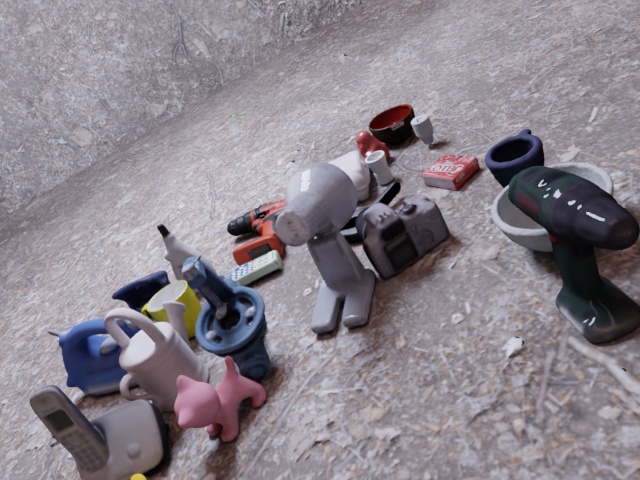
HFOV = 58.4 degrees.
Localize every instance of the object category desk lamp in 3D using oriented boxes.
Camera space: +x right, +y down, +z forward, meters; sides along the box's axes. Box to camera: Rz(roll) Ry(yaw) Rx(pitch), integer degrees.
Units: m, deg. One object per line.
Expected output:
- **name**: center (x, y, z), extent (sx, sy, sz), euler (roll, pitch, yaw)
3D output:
- **desk lamp**: center (0.009, 0.003, 0.928), extent (0.117, 0.214, 0.203), euler (-17, 32, 23)

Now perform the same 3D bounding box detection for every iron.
- **iron**: center (-0.380, 0.193, 1.066), extent (0.257, 0.142, 0.118), euler (-18, 31, 22)

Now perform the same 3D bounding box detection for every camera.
- **camera**: center (0.123, -0.028, 0.988), extent (0.143, 0.101, 0.136), euler (-34, 29, -6)

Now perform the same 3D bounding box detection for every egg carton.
- **egg carton**: center (0.058, -0.132, 1.245), extent (0.107, 0.069, 0.150), euler (-23, 30, 13)

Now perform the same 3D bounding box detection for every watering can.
- **watering can**: center (-0.274, 0.176, 0.938), extent (0.100, 0.194, 0.173), euler (-22, 30, 15)

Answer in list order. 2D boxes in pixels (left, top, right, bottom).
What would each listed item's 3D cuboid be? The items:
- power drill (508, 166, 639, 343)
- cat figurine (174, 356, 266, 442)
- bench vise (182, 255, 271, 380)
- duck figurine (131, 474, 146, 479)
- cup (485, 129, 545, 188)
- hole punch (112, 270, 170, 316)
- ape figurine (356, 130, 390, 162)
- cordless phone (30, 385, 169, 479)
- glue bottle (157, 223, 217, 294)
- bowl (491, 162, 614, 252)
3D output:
- **power drill**: center (0.298, 0.011, 0.651), extent (0.075, 0.209, 0.229), euler (-28, 29, 4)
- **cat figurine**: center (-0.155, 0.228, 0.827), extent (0.067, 0.118, 0.128), euler (2, 42, 44)
- **bench vise**: center (-0.168, 0.104, 0.928), extent (0.122, 0.220, 0.206), euler (-39, 30, -15)
- **duck figurine**: center (-0.237, 0.355, 0.737), extent (0.077, 0.086, 0.104), euler (-21, 30, 17)
- **cup**: center (0.333, -0.119, 0.943), extent (0.091, 0.095, 0.118), euler (-2, 40, 41)
- **hole punch**: center (-0.388, 0.109, 1.258), extent (0.108, 0.091, 0.101), euler (-26, 29, 9)
- **ape figurine**: center (0.110, -0.205, 1.288), extent (0.076, 0.092, 0.078), euler (-19, 31, 19)
- **cordless phone**: center (-0.322, 0.272, 0.842), extent (0.147, 0.185, 0.094), euler (-27, 29, 7)
- **glue bottle**: center (-0.287, 0.035, 1.196), extent (0.078, 0.173, 0.037), euler (-31, 29, -1)
- **bowl**: center (0.339, -0.036, 0.827), extent (0.167, 0.075, 0.167), euler (-23, 30, 14)
